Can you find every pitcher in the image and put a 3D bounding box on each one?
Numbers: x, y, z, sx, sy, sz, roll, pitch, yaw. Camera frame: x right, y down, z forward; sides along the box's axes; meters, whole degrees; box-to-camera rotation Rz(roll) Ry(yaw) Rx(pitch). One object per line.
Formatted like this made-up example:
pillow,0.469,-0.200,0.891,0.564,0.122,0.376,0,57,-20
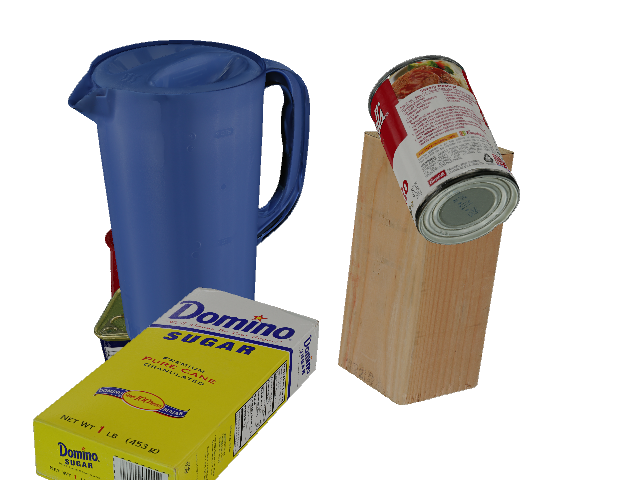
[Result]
pitcher,-0.099,-0.032,0.855,0.149,0.243,0.144,10,29,17

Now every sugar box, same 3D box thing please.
sugar box,-0.078,0.089,0.635,0.093,0.048,0.176,15,31,20

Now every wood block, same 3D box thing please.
wood block,0.085,0.019,0.884,0.090,0.206,0.090,-7,22,-36

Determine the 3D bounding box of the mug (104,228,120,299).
mug,-0.200,0.028,1.192,0.093,0.081,0.117,-19,35,-39

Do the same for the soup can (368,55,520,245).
soup can,0.077,-0.056,0.668,0.068,0.102,0.068,-12,-36,-9

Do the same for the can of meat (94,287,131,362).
can of meat,-0.166,0.099,1.000,0.057,0.084,0.102,-3,25,8
